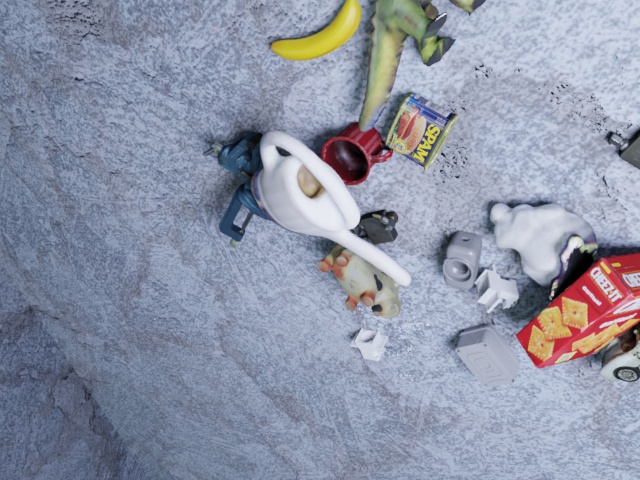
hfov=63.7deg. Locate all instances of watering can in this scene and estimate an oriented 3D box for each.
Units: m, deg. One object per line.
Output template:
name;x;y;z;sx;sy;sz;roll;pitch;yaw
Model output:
watering can;0.003;-0.046;0.907;0.344;0.105;0.224;50;158;-16

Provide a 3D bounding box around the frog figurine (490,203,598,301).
frog figurine;0.354;-0.001;0.836;0.162;0.123;0.134;48;160;47

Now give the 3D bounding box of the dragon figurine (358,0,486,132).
dragon figurine;0.093;-0.364;0.722;0.244;0.124;0.402;49;131;8
